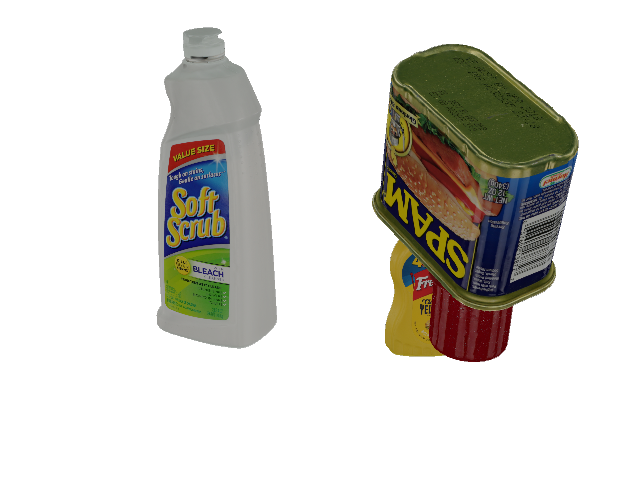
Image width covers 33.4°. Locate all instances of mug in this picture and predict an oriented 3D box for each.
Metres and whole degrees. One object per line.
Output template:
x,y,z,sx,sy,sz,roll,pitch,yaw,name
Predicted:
0.151,0.064,1.095,0.093,0.081,0.117,-3,28,-10,mug

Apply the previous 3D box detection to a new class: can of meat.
0.071,-0.032,0.505,0.057,0.084,0.102,-20,47,-23,can of meat

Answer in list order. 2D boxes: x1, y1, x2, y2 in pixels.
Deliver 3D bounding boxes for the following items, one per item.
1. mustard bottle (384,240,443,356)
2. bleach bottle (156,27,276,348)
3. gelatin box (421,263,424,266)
0.132,0.043,1.295,0.096,0.192,0.058,0,14,-12,mustard bottle
-0.090,-0.042,0.845,0.103,0.251,0.068,11,28,28,bleach bottle
0.123,-0.010,0.767,0.089,0.073,0.030,10,-37,15,gelatin box
